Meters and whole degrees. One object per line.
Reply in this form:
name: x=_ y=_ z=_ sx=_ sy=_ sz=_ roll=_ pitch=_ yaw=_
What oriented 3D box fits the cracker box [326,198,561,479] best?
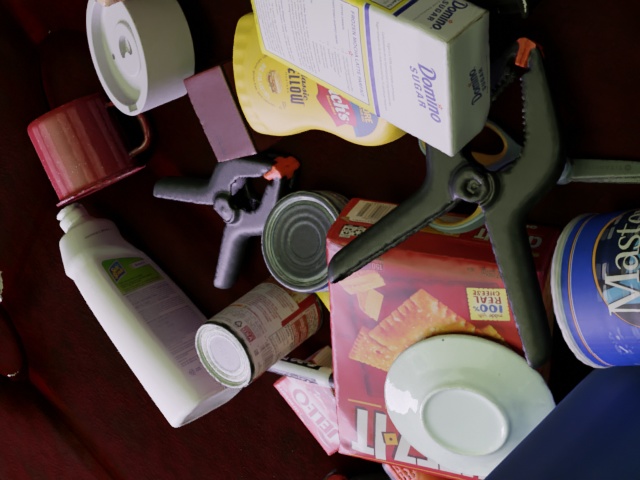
cracker box: x=0.093 y=0.084 z=0.821 sx=0.164 sy=0.072 sz=0.214 roll=9 pitch=123 yaw=21

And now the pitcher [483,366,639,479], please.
pitcher: x=0.180 y=0.176 z=0.698 sx=0.145 sy=0.242 sz=0.149 roll=-12 pitch=102 yaw=50

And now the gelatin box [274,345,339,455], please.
gelatin box: x=0.008 y=0.152 z=1.002 sx=0.089 sy=0.030 sz=0.073 roll=52 pitch=138 yaw=2

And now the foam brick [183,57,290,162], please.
foam brick: x=-0.066 y=-0.111 z=0.879 sx=0.053 sy=0.051 sz=0.078 roll=-8 pitch=111 yaw=46

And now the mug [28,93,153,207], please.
mug: x=-0.214 y=-0.092 z=1.009 sx=0.117 sy=0.093 sz=0.081 roll=-24 pitch=96 yaw=17

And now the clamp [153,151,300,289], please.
clamp: x=-0.084 y=-0.038 z=0.953 sx=0.120 sy=0.039 sz=0.172 roll=46 pitch=133 yaw=1

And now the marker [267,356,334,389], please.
marker: x=-0.012 y=0.119 z=0.961 sx=0.121 sy=0.020 sz=0.020 roll=10 pitch=123 yaw=41

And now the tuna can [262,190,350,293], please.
tuna can: x=-0.006 y=0.001 z=0.883 sx=0.086 sy=0.033 sz=0.086 roll=0 pitch=90 yaw=33

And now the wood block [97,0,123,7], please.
wood block: x=-0.138 y=-0.291 z=0.794 sx=0.091 sy=0.090 sz=0.206 roll=42 pitch=137 yaw=13

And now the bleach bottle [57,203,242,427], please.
bleach bottle: x=-0.179 y=0.064 z=1.079 sx=0.251 sy=0.102 sz=0.068 roll=52 pitch=125 yaw=13

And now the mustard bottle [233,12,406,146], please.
mustard bottle: x=0.024 y=-0.119 z=0.784 sx=0.192 sy=0.058 sz=0.096 roll=11 pitch=116 yaw=37

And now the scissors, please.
scissors: x=0.149 y=-0.032 z=0.726 sx=0.202 sy=0.016 sz=0.096 roll=23 pitch=90 yaw=31

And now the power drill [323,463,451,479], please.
power drill: x=0.086 y=0.263 z=0.987 sx=0.184 sy=0.057 sz=0.188 roll=53 pitch=137 yaw=-4

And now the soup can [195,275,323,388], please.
soup can: x=-0.054 y=0.080 z=0.957 sx=0.069 sy=0.102 sz=0.068 roll=22 pitch=128 yaw=31

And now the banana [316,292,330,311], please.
banana: x=0.032 y=0.076 z=0.929 sx=0.198 sy=0.037 sz=0.070 roll=58 pitch=161 yaw=-1

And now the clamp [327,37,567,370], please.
clamp: x=0.096 y=-0.034 z=0.714 sx=0.165 sy=0.036 sz=0.210 roll=15 pitch=100 yaw=19

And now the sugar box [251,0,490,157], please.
sugar box: x=0.029 y=-0.133 z=0.685 sx=0.176 sy=0.048 sz=0.093 roll=31 pitch=150 yaw=30

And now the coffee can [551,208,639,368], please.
coffee can: x=0.230 y=0.026 z=0.657 sx=0.141 sy=0.102 sz=0.103 roll=-8 pitch=111 yaw=45
